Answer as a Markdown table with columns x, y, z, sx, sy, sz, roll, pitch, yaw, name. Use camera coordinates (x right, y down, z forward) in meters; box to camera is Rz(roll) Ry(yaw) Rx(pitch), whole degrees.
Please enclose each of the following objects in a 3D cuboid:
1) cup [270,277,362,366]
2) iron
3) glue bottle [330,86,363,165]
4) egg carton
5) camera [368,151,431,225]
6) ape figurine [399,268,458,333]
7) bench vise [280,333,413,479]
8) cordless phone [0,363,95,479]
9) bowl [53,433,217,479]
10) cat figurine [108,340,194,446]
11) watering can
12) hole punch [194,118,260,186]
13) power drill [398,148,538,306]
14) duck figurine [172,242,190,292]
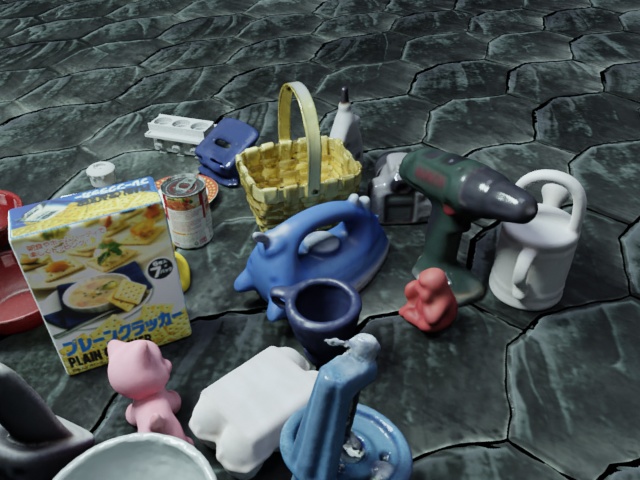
| x | y | z | sx | sy | sz | roll | pitch | yaw | name |
| --- | --- | --- | --- | --- | --- | --- | --- | --- | --- |
| -0.008 | 0.104 | 0.704 | 0.117 | 0.095 | 0.092 | 14 | 40 | 19 | cup |
| 0.007 | 0.003 | 0.798 | 0.259 | 0.141 | 0.118 | -28 | 45 | -31 | iron |
| 0.045 | -0.193 | 1.029 | 0.037 | 0.173 | 0.078 | 29 | 47 | 34 | glue bottle |
| -0.060 | 0.183 | 0.622 | 0.151 | 0.069 | 0.107 | -30 | 46 | -33 | egg carton |
| 0.148 | -0.104 | 0.969 | 0.143 | 0.101 | 0.136 | -3 | 37 | -2 | camera |
| 0.143 | 0.073 | 0.743 | 0.076 | 0.092 | 0.078 | 2 | 37 | 4 | ape figurine |
| 0.008 | 0.195 | 0.481 | 0.121 | 0.220 | 0.208 | 15 | 40 | 21 | bench vise |
| -0.315 | 0.162 | 0.560 | 0.147 | 0.185 | 0.094 | 12 | 39 | 17 | cordless phone |
| -0.168 | 0.264 | 0.513 | 0.167 | 0.075 | 0.167 | -1 | 37 | 1 | bowl |
| -0.186 | 0.162 | 0.612 | 0.067 | 0.118 | 0.127 | -17 | 40 | -20 | cat figurine |
| 0.292 | -0.013 | 0.768 | 0.101 | 0.194 | 0.173 | 4 | 38 | 7 | watering can |
| -0.171 | -0.165 | 1.065 | 0.108 | 0.091 | 0.101 | 27 | 45 | 32 | hole punch |
| 0.186 | -0.018 | 0.767 | 0.076 | 0.209 | 0.228 | -19 | 41 | -22 | power drill |
| -0.233 | 0.023 | 0.822 | 0.078 | 0.086 | 0.104 | -26 | 44 | -29 | duck figurine |
